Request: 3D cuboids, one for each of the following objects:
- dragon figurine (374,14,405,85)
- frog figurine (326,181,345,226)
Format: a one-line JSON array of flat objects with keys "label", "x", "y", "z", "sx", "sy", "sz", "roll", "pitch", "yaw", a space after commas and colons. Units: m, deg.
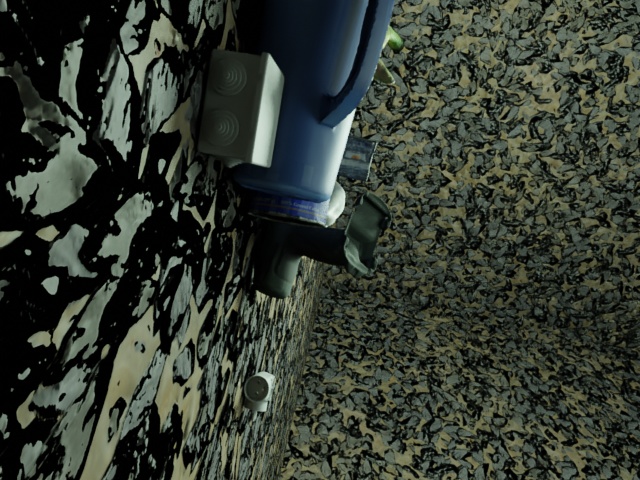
[{"label": "dragon figurine", "x": 0.083, "y": -0.504, "z": 1.119, "sx": 0.242, "sy": 0.121, "sz": 0.414, "roll": 12, "pitch": 58, "yaw": -68}, {"label": "frog figurine", "x": 0.004, "y": -0.063, "z": 1.249, "sx": 0.139, "sy": 0.123, "sz": 0.157, "roll": -130, "pitch": -145, "yaw": -70}]
